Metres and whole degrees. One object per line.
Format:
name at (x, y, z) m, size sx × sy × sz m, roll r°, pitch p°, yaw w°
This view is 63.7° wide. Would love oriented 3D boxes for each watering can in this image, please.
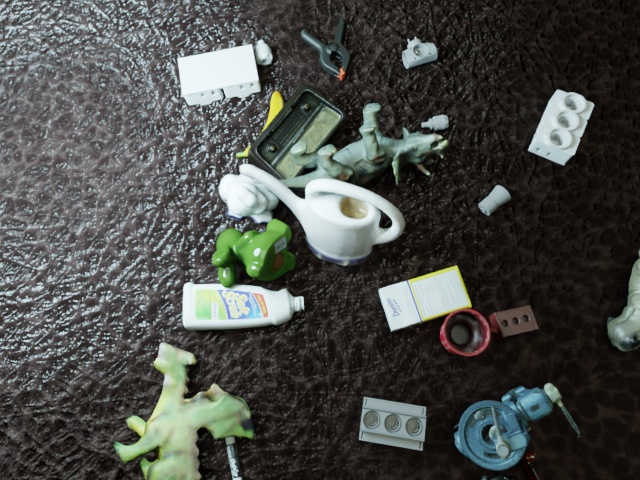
watering can at (0.003, -0.054, 1.080) m, size 0.348 × 0.219 × 0.106 m, roll 16°, pitch 55°, yaw 10°

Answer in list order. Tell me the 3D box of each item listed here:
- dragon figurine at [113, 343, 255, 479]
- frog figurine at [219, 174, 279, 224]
dragon figurine at (-0.242, 0.395, 0.991) m, size 0.244 × 0.120 × 0.415 m, roll -28°, pitch 73°, yaw -10°
frog figurine at (-0.159, -0.103, 1.130) m, size 0.138 × 0.157 × 0.124 m, roll 28°, pitch 75°, yaw 11°
